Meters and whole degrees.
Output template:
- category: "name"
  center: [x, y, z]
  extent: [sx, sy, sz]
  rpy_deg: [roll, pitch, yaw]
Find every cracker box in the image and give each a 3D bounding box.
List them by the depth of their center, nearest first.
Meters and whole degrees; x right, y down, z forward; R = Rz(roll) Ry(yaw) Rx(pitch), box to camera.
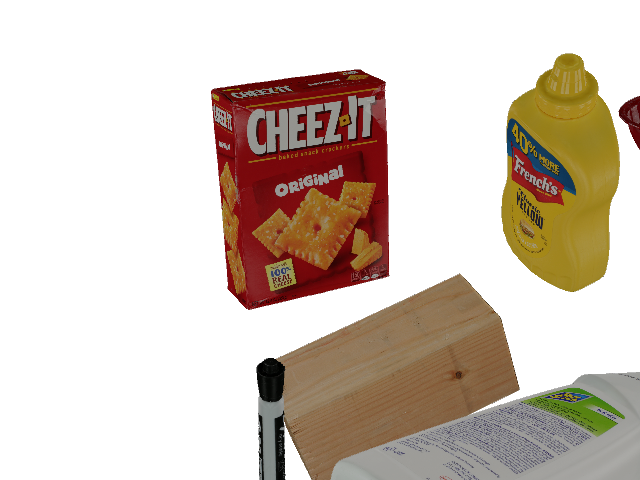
- category: "cracker box"
  center: [-0.015, -0.052, 1.070]
  extent: [0.164, 0.214, 0.072]
  rpy_deg: [-11, 23, -22]

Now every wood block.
- category: "wood block"
  center: [0.063, 0.126, 0.971]
  extent: [0.206, 0.091, 0.090]
  rpy_deg: [-24, 31, -7]

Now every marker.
- category: "marker"
  center: [-0.033, 0.129, 0.723]
  extent: [0.020, 0.121, 0.020]
  rpy_deg: [1, 33, -1]

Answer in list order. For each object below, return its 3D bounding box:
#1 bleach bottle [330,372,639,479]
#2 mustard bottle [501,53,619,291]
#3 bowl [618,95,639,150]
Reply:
- category: "bleach bottle"
  center: [0.131, 0.125, 0.589]
  extent: [0.250, 0.068, 0.103]
  rpy_deg: [-13, 23, -33]
- category: "mustard bottle"
  center: [0.172, -0.054, 0.765]
  extent: [0.058, 0.191, 0.096]
  rpy_deg: [-24, 51, -14]
- category: "bowl"
  center: [0.354, -0.094, 0.969]
  extent: [0.162, 0.055, 0.162]
  rpy_deg: [-5, 23, 2]
